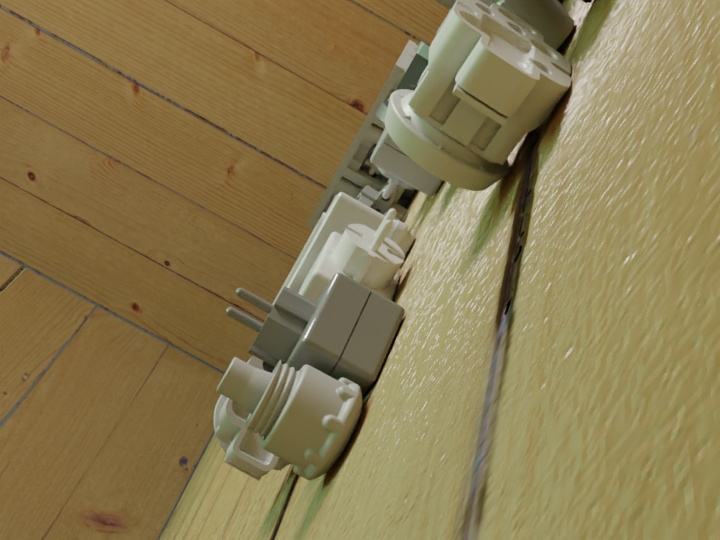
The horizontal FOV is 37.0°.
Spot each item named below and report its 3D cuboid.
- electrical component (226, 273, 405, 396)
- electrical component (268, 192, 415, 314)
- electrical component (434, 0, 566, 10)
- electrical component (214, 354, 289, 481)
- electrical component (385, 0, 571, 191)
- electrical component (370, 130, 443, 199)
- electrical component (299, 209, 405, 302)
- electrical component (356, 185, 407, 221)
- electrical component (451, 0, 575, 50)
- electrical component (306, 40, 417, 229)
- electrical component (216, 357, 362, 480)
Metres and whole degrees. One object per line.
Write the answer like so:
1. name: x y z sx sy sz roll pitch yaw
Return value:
1. electrical component: -0.030 0.033 0.528 0.065 0.077 0.047 -56 6 51
2. electrical component: -0.017 0.008 0.705 0.108 0.056 0.108 -61 4 1
3. electrical component: 0.067 -0.128 0.538 0.043 0.062 0.043 -61 4 7
4. electrical component: -0.053 0.084 0.622 0.078 0.058 0.057 -63 7 -28
5. electrical component: 0.046 -0.069 0.433 0.057 0.058 0.078 -56 6 27
6. electrical component: 0.035 -0.080 0.718 0.075 0.047 0.083 -57 6 37
7. electrical component: 0.000 0.000 0.605 0.076 0.047 0.065 -59 4 24
8. electrical component: 0.003 -0.028 0.802 0.066 0.048 0.055 -59 -3 26
9. electrical component: 0.062 -0.121 0.490 0.040 0.078 0.040 -45 9 9
10. electrical component: 0.025 -0.096 0.862 0.150 0.062 0.089 -59 4 25
11. electrical component: -0.033 0.061 0.481 0.048 0.062 0.048 -61 4 8
